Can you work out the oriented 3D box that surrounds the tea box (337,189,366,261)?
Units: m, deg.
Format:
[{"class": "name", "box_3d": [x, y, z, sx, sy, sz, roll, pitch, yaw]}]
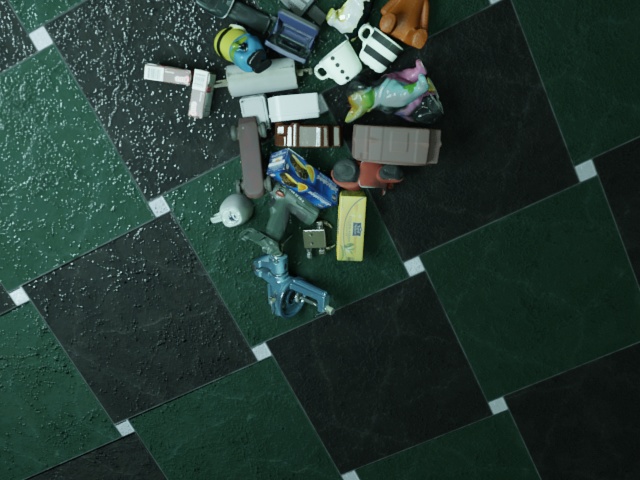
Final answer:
[{"class": "tea box", "box_3d": [0.080, -0.039, 1.388, 0.068, 0.098, 0.169, 3, 104, 0]}]

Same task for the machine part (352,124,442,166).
[{"class": "machine part", "box_3d": [0.177, -0.227, 1.276, 0.201, 0.201, 0.087, 3, 104, 1]}]

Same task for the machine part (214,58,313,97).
[{"class": "machine part", "box_3d": [-0.138, -0.396, 1.307, 0.243, 0.079, 0.079, -8, 105, 4]}]

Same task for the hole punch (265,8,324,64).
[{"class": "hole punch", "box_3d": [-0.065, -0.470, 1.262, 0.142, 0.116, 0.092, 21, 99, -6]}]

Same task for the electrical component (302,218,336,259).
[{"class": "electrical component", "box_3d": [-0.004, -0.006, 1.428, 0.078, 0.045, 0.102, -7, 105, 16]}]

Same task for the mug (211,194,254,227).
[{"class": "mug", "box_3d": [-0.232, -0.070, 1.386, 0.110, 0.107, 0.080, -13, 103, 3]}]

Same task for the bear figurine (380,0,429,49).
[{"class": "bear figurine", "box_3d": [0.223, -0.550, 1.226, 0.120, 0.132, 0.195, 26, 111, -9]}]

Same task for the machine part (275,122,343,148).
[{"class": "machine part", "box_3d": [-0.025, -0.254, 1.297, 0.179, 0.179, 0.056, 2, 102, 2]}]

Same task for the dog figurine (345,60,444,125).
[{"class": "dog figurine", "box_3d": [0.169, -0.331, 1.298, 0.219, 0.108, 0.191, -17, 136, 24]}]

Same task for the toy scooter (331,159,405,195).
[{"class": "toy scooter", "box_3d": [0.126, -0.155, 1.352, 0.184, 0.135, 0.075, 4, 81, 19]}]

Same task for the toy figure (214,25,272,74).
[{"class": "toy figure", "box_3d": [-0.184, -0.443, 1.251, 0.089, 0.180, 0.082, -25, 139, -16]}]

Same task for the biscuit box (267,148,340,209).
[{"class": "biscuit box", "box_3d": [-0.036, -0.146, 1.316, 0.063, 0.059, 0.202, -10, 151, 41]}]

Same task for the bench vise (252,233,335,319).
[{"class": "bench vise", "box_3d": [-0.062, 0.122, 1.405, 0.241, 0.129, 0.223, 22, 117, 31]}]

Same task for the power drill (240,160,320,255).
[{"class": "power drill", "box_3d": [-0.124, -0.079, 1.353, 0.232, 0.207, 0.086, 34, 146, -15]}]

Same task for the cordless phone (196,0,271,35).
[{"class": "cordless phone", "box_3d": [-0.188, -0.581, 1.266, 0.184, 0.089, 0.146, 22, 106, -16]}]

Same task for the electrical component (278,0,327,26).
[{"class": "electrical component", "box_3d": [-0.037, -0.559, 1.273, 0.119, 0.048, 0.075, 44, 103, -8]}]

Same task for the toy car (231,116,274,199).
[{"class": "toy car", "box_3d": [-0.165, -0.199, 1.301, 0.089, 0.053, 0.202, -8, 81, 4]}]

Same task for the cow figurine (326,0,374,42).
[{"class": "cow figurine", "box_3d": [0.095, -0.555, 1.256, 0.098, 0.068, 0.167, 31, 108, -23]}]
